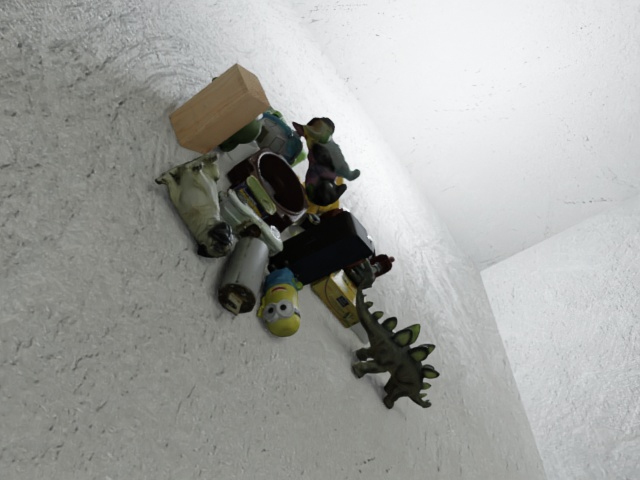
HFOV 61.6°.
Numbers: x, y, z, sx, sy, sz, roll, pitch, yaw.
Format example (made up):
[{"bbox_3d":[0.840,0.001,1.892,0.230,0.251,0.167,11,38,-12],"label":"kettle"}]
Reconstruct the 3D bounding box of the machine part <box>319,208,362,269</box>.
[{"bbox_3d":[0.054,-0.002,1.437,0.179,0.056,0.179,38,44,-51],"label":"machine part"}]

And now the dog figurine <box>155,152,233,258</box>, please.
[{"bbox_3d":[-0.232,-0.068,1.097,0.172,0.121,0.190,-62,133,-62],"label":"dog figurine"}]

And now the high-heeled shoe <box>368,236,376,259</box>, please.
[{"bbox_3d":[0.112,0.041,1.730,0.248,0.086,0.145,48,35,-30],"label":"high-heeled shoe"}]

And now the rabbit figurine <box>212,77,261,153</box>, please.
[{"bbox_3d":[-0.219,-0.292,1.315,0.170,0.159,0.121,50,16,30],"label":"rabbit figurine"}]

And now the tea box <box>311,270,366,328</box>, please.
[{"bbox_3d":[0.053,0.145,1.461,0.169,0.068,0.098,52,22,-21],"label":"tea box"}]

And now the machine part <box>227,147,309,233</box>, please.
[{"bbox_3d":[-0.125,-0.127,1.370,0.201,0.087,0.201,55,27,-9],"label":"machine part"}]

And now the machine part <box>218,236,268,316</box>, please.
[{"bbox_3d":[-0.153,0.068,1.093,0.079,0.079,0.243,50,22,-24],"label":"machine part"}]

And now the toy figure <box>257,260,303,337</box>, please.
[{"bbox_3d":[-0.080,0.127,1.175,0.089,0.082,0.180,42,24,-32],"label":"toy figure"}]

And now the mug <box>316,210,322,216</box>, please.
[{"bbox_3d":[0.024,-0.080,1.679,0.107,0.081,0.110,46,19,-54],"label":"mug"}]

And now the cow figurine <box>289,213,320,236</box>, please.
[{"bbox_3d":[-0.002,-0.005,1.480,0.167,0.098,0.068,47,50,-25],"label":"cow figurine"}]

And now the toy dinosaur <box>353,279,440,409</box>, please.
[{"bbox_3d":[0.187,0.292,1.391,0.470,0.198,0.105,51,20,-26],"label":"toy dinosaur"}]

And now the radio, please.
[{"bbox_3d":[0.005,0.027,1.291,0.131,0.230,0.073,36,35,-53],"label":"radio"}]

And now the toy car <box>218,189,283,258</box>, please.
[{"bbox_3d":[-0.164,-0.034,1.205,0.201,0.073,0.056,47,25,-29],"label":"toy car"}]

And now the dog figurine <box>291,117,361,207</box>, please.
[{"bbox_3d":[-0.008,-0.219,1.437,0.219,0.191,0.109,46,-5,-31],"label":"dog figurine"}]

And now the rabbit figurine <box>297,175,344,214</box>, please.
[{"bbox_3d":[-0.002,-0.141,1.575,0.121,0.173,0.162,36,27,-54],"label":"rabbit figurine"}]

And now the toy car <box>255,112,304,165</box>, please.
[{"bbox_3d":[-0.130,-0.281,1.469,0.162,0.109,0.103,49,20,14],"label":"toy car"}]

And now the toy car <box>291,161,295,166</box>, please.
[{"bbox_3d":[-0.122,-0.219,1.571,0.089,0.053,0.202,32,31,-18],"label":"toy car"}]

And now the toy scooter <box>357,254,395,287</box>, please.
[{"bbox_3d":[0.167,0.093,1.691,0.075,0.135,0.184,63,23,3],"label":"toy scooter"}]

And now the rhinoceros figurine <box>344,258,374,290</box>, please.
[{"bbox_3d":[0.102,0.082,1.558,0.112,0.073,0.190,51,-6,-24],"label":"rhinoceros figurine"}]

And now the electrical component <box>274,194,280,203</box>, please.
[{"bbox_3d":[-0.104,-0.105,1.504,0.063,0.021,0.094,40,29,-39],"label":"electrical component"}]
